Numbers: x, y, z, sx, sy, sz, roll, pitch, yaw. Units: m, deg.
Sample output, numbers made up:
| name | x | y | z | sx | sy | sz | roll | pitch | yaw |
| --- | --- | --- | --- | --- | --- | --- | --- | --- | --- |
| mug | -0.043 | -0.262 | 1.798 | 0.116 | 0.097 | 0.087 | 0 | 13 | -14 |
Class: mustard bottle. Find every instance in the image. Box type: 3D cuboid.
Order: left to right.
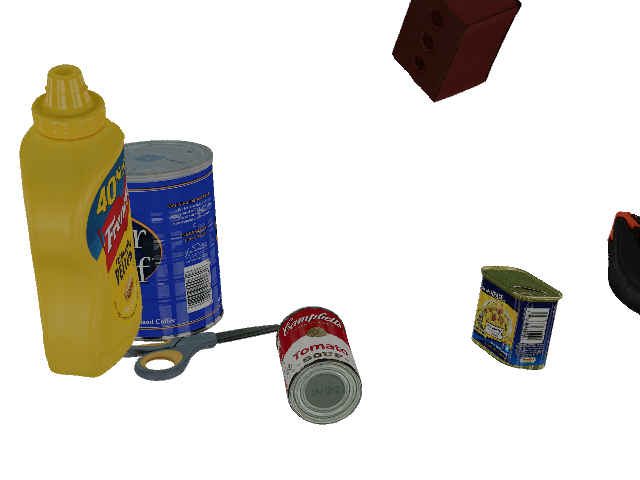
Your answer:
| name | x | y | z | sx | sy | sz | roll | pitch | yaw |
| --- | --- | --- | --- | --- | --- | --- | --- | --- | --- |
| mustard bottle | -0.145 | -0.016 | 0.647 | 0.058 | 0.192 | 0.096 | 6 | 36 | 7 |

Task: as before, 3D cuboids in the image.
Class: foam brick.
| name | x | y | z | sx | sy | sz | roll | pitch | yaw |
| --- | --- | --- | --- | --- | --- | --- | --- | --- | --- |
| foam brick | 0.091 | -0.143 | 0.729 | 0.051 | 0.053 | 0.078 | -27 | -25 | -27 |

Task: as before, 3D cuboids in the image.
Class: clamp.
| name | x | y | z | sx | sy | sz | roll | pitch | yaw |
| --- | --- | --- | --- | --- | --- | --- | --- | --- | --- |
| clamp | 0.257 | 0.043 | 0.712 | 0.120 | 0.039 | 0.171 | -2 | 45 | -19 |

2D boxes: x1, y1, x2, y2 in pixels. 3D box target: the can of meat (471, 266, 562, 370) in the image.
| name | x | y | z | sx | sy | sz | roll | pitch | yaw |
| --- | --- | --- | --- | --- | --- | --- | --- | --- | --- |
| can of meat | 0.209 | 0.083 | 1.151 | 0.057 | 0.084 | 0.102 | 2 | 16 | -22 |

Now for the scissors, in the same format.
| name | x | y | z | sx | sy | sz | roll | pitch | yaw |
| --- | --- | --- | --- | --- | --- | --- | --- | --- | --- |
| scissors | -0.126 | 0.119 | 1.160 | 0.201 | 0.016 | 0.096 | 1 | 27 | -20 |

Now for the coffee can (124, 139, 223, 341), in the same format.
| name | x | y | z | sx | sy | sz | roll | pitch | yaw |
| --- | --- | --- | --- | --- | --- | --- | --- | --- | --- |
| coffee can | -0.134 | -0.002 | 0.875 | 0.103 | 0.140 | 0.103 | -2 | 20 | 1 |

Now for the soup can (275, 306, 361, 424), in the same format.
| name | x | y | z | sx | sy | sz | roll | pitch | yaw |
| --- | --- | --- | --- | --- | --- | --- | --- | --- | --- |
| soup can | -0.003 | 0.113 | 0.975 | 0.068 | 0.068 | 0.102 | 0 | 24 | -8 |
